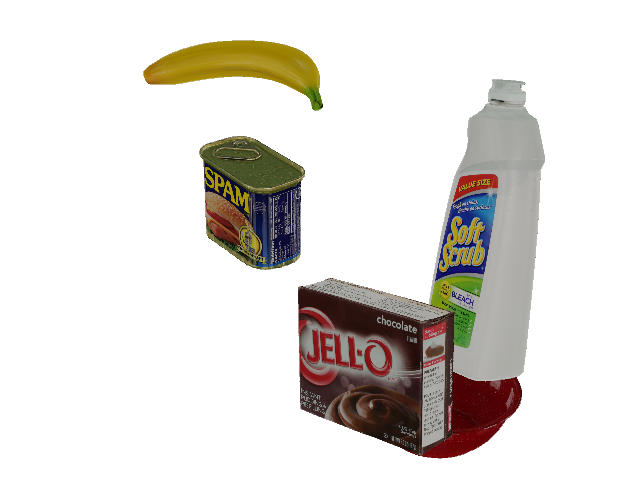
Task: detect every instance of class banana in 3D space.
[{"bbox_3d":[-0.080,-0.174,1.074,0.198,0.037,0.069,10,44,20],"label":"banana"}]

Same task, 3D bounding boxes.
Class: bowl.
[{"bbox_3d":[0.112,0.162,1.037,0.162,0.055,0.162,-1,25,0],"label":"bowl"}]

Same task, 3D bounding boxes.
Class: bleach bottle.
[{"bbox_3d":[0.143,-0.012,0.919,0.068,0.251,0.103,-3,15,-28],"label":"bleach bottle"}]

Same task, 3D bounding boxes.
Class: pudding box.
[{"bbox_3d":[0.035,0.080,0.706,0.114,0.090,0.039,12,20,41],"label":"pudding box"}]

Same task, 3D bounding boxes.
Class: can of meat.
[{"bbox_3d":[-0.060,-0.032,0.928,0.057,0.084,0.102,-21,37,-33],"label":"can of meat"}]
